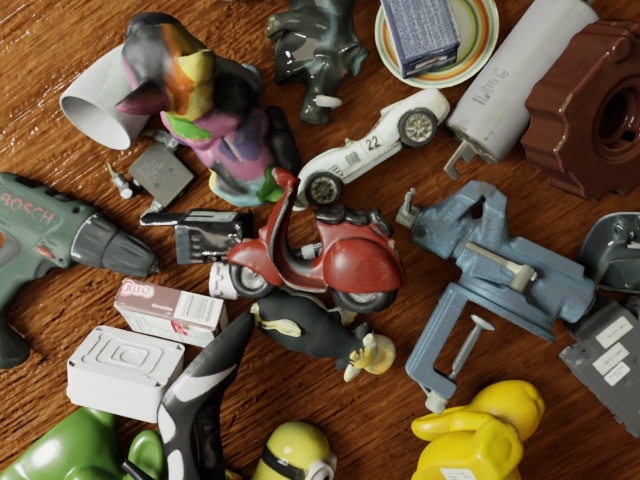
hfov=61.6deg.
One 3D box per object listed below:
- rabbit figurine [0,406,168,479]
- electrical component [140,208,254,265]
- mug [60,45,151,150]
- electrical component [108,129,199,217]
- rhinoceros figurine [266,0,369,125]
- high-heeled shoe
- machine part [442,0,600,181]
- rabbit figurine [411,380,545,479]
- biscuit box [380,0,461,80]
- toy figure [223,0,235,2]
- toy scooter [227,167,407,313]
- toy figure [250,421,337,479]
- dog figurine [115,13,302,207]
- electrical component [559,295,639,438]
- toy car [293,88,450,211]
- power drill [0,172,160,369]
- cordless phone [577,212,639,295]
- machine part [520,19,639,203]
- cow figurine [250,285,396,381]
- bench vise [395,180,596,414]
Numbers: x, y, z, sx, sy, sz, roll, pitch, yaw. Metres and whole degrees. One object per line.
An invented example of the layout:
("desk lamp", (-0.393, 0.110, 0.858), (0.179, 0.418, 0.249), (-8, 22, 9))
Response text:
("rabbit figurine", (-0.240, 0.279, 0.620), (0.159, 0.121, 0.170), (-41, 82, -13))
("electrical component", (-0.136, -0.005, 0.598), (0.119, 0.075, 0.047), (-2, 108, -1))
("mug", (-0.218, -0.161, 0.586), (0.080, 0.110, 0.107), (43, 62, -30))
("electrical component", (-0.187, -0.077, 0.611), (0.102, 0.045, 0.078), (-39, 92, 6))
("rhinoceros figurine", (0.000, -0.221, 0.578), (0.112, 0.073, 0.190), (11, 95, -9))
("high-heeled shoe", (-0.101, 0.206, 0.555), (0.145, 0.086, 0.248), (37, 98, 3))
("machine part", (0.209, -0.168, 0.565), (0.079, 0.079, 0.243), (38, 97, -2))
("rabbit figurine", (0.182, 0.224, 0.582), (0.122, 0.173, 0.162), (50, 141, -2))
("biscuit box", (0.087, -0.274, 0.551), (0.063, 0.059, 0.202), (-15, 85, 10))
("toy figure", (-0.084, -0.273, 0.546), (0.064, 0.155, 0.057), (8, 99, -37))
("toy scooter", (-0.001, -0.002, 0.534), (0.184, 0.075, 0.135), (6, 107, 3))
("toy figure", (-0.052, 0.297, 0.627), (0.089, 0.082, 0.180), (36, 99, -3))
("dog figurine", (-0.103, -0.115, 0.517), (0.108, 0.219, 0.191), (-28, 93, 9))
("electrical component", (0.344, 0.130, 0.600), (0.115, 0.058, 0.134), (-40, 93, 4))
("toy car", (0.048, -0.095, 0.583), (0.202, 0.073, 0.056), (-32, 97, 6))
("power drill", (-0.325, 0.043, 0.614), (0.232, 0.086, 0.207), (34, 100, 1))
("cordless phone", (0.366, -0.029, 0.582), (0.147, 0.088, 0.184), (6, 85, 3))
("machine part", (0.291, -0.125, 0.541), (0.179, 0.056, 0.179), (-9, 117, -19))
("cow figurine", (0.007, 0.102, 0.593), (0.167, 0.098, 0.068), (25, 97, 5))
("bench vise", (0.156, 0.065, 0.575), (0.224, 0.129, 0.240), (27, 93, 2))
